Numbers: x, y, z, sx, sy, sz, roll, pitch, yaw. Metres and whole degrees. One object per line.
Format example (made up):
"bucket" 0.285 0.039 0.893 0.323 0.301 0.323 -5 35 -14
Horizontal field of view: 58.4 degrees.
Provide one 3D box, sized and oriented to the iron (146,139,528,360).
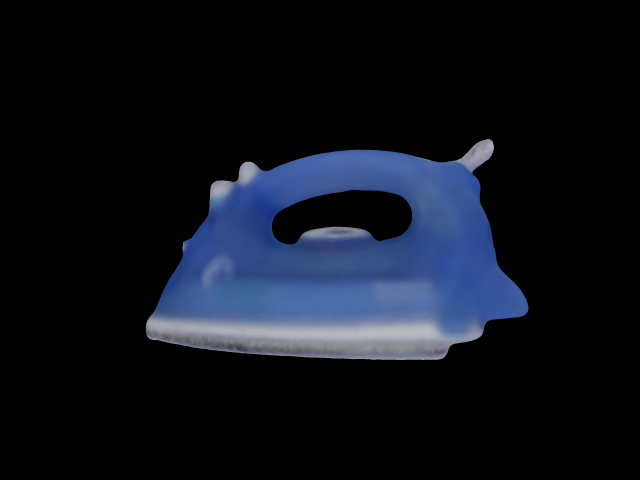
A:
"iron" 0.004 0.001 0.400 0.258 0.141 0.119 0 4 2
